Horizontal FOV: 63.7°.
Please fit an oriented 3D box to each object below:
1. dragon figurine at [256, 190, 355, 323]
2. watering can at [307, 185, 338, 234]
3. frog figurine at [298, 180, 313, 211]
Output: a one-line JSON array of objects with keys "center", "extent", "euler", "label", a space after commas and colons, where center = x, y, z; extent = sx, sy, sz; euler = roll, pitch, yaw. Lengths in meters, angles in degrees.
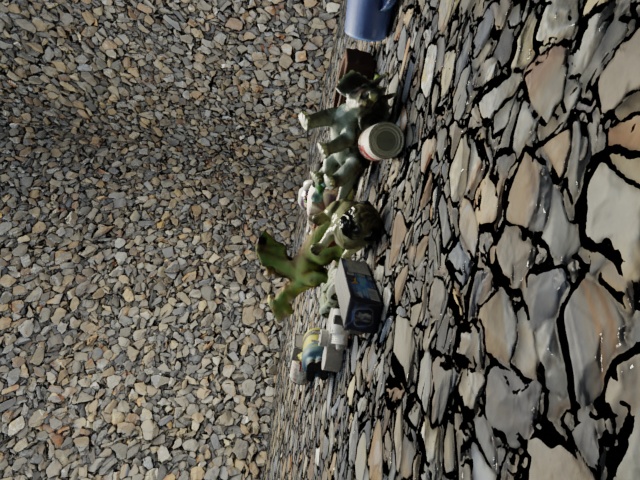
[{"center": [-0.055, 0.036, 1.380], "extent": [0.124, 0.243, 0.405], "euler": [-83, 3, -75], "label": "dragon figurine"}, {"center": [0.005, -0.081, 1.604], "extent": [0.229, 0.104, 0.341], "euler": [-95, 16, -64], "label": "watering can"}, {"center": [-0.040, -0.189, 2.160], "extent": [0.162, 0.123, 0.135], "euler": [-121, 21, -64], "label": "frog figurine"}]
